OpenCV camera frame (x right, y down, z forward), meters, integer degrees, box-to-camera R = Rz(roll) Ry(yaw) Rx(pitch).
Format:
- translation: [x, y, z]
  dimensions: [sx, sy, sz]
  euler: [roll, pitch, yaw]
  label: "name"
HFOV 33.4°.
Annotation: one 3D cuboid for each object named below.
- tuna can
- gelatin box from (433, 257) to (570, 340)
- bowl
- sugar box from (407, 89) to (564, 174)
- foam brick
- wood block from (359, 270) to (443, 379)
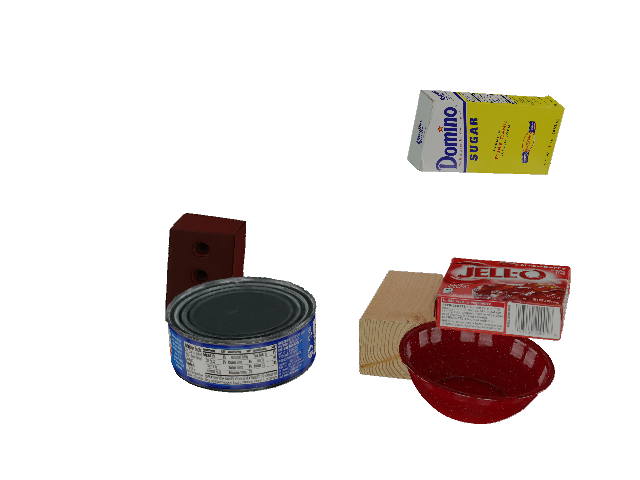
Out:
- translation: [-0.044, 0.053, 0.612]
  dimensions: [0.086, 0.034, 0.086]
  euler: [-2, 22, 1]
  label: "tuna can"
- translation: [0.131, 0.040, 0.764]
  dimensions: [0.089, 0.030, 0.073]
  euler: [5, 21, 16]
  label: "gelatin box"
- translation: [0.159, 0.143, 1.114]
  dimensions: [0.162, 0.055, 0.162]
  euler: [5, 25, -2]
  label: "bowl"
- translation: [0.200, -0.129, 1.292]
  dimensions: [0.176, 0.093, 0.048]
  euler: [-2, 27, -20]
  label: "sugar box"
- translation: [-0.091, 0.023, 0.850]
  dimensions: [0.053, 0.078, 0.051]
  euler: [6, 14, 6]
  label: "foam brick"
- translation: [0.125, 0.123, 1.604]
  dimensions: [0.091, 0.090, 0.206]
  euler: [4, 19, 14]
  label: "wood block"
